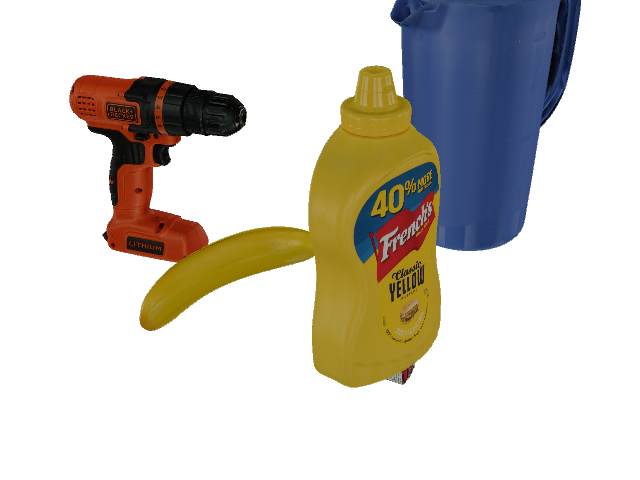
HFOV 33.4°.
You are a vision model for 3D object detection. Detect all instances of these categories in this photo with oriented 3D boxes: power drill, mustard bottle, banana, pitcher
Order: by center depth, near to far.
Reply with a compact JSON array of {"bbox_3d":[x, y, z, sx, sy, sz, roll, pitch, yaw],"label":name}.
[{"bbox_3d":[0.034,-0.012,0.647,0.058,0.192,0.096,23,37,40],"label":"mustard bottle"},{"bbox_3d":[-0.081,0.029,0.901,0.198,0.037,0.069,-20,-48,17],"label":"banana"},{"bbox_3d":[0.141,-0.120,0.929,0.149,0.243,0.145,6,33,12],"label":"pitcher"},{"bbox_3d":[-0.156,-0.072,1.069,0.185,0.188,0.057,11,30,20],"label":"power drill"}]

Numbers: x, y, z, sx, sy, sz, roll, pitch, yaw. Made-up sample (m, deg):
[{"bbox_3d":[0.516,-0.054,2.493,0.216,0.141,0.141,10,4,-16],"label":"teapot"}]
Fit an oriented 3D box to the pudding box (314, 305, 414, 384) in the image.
[{"bbox_3d":[0.052,0.112,1.240,0.114,0.090,0.039,15,47,22],"label":"pudding box"}]
